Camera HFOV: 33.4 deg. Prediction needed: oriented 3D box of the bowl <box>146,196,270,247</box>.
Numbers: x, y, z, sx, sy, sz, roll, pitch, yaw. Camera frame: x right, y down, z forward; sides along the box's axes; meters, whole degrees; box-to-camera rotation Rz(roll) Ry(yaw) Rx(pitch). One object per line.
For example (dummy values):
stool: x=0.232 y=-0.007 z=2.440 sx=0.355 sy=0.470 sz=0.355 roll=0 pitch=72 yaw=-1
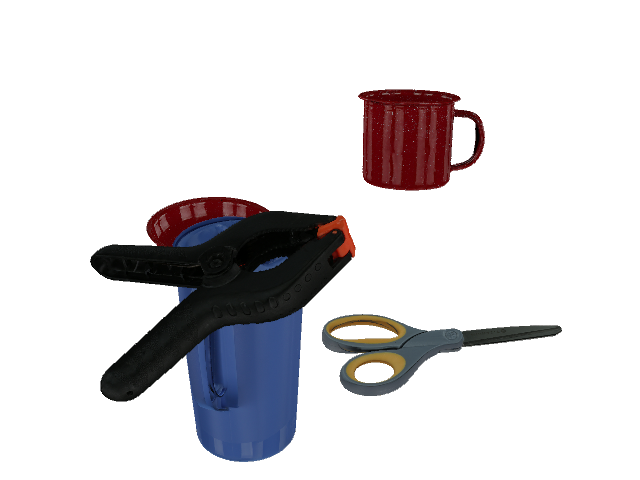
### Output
bowl: x=-0.134 y=0.003 z=1.328 sx=0.162 sy=0.055 sz=0.162 roll=1 pitch=27 yaw=-1

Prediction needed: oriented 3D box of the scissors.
scissors: x=0.100 y=0.095 z=0.879 sx=0.202 sy=0.016 sz=0.096 roll=4 pitch=39 yaw=5

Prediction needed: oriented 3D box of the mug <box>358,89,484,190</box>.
mug: x=0.092 y=-0.093 z=0.984 sx=0.117 sy=0.081 sz=0.093 roll=2 pitch=15 yaw=3

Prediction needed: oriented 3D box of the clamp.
clamp: x=-0.062 y=0.033 z=0.642 sx=0.171 sy=0.120 sz=0.039 roll=-15 pitch=-39 yaw=11

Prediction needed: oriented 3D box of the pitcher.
pitcher: x=-0.084 y=0.110 z=1.099 sx=0.149 sy=0.243 sz=0.145 roll=-13 pitch=30 yaw=-23
